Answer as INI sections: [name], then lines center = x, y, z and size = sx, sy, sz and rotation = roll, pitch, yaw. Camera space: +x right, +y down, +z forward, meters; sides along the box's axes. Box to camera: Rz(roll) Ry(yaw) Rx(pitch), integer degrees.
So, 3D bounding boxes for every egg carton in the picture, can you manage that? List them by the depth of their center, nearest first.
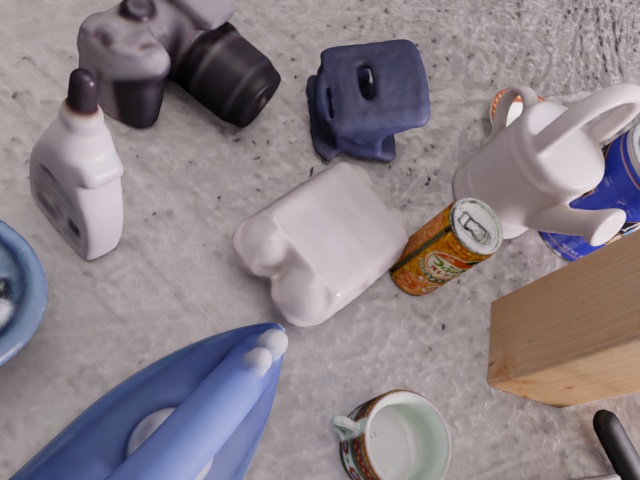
[egg carton]
center = 0.004, 0.002, 0.486
size = 0.151, 0.069, 0.107
rotation = -38, 85, -34

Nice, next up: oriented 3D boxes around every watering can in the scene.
[watering can]
center = 0.229, -0.078, 0.554
size = 0.101, 0.193, 0.173
rotation = -35, 83, -33

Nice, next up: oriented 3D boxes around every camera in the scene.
[camera]
center = -0.109, -0.158, 0.492
size = 0.137, 0.100, 0.143
rotation = 39, 56, -3

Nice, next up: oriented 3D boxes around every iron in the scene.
[iron]
center = -0.085, 0.121, 0.343
size = 0.118, 0.141, 0.259
rotation = 43, 56, 0

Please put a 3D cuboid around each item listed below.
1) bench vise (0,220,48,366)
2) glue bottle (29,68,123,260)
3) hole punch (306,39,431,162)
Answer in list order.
[bench vise]
center = -0.208, 0.050, 0.273
size = 0.122, 0.219, 0.207
rotation = 16, 60, -17
[glue bottle]
center = -0.157, -0.051, 0.374
size = 0.037, 0.173, 0.078
rotation = -36, 84, -33
[hole punch]
center = 0.045, -0.139, 0.560
size = 0.101, 0.091, 0.108
rotation = 3, 65, -23
